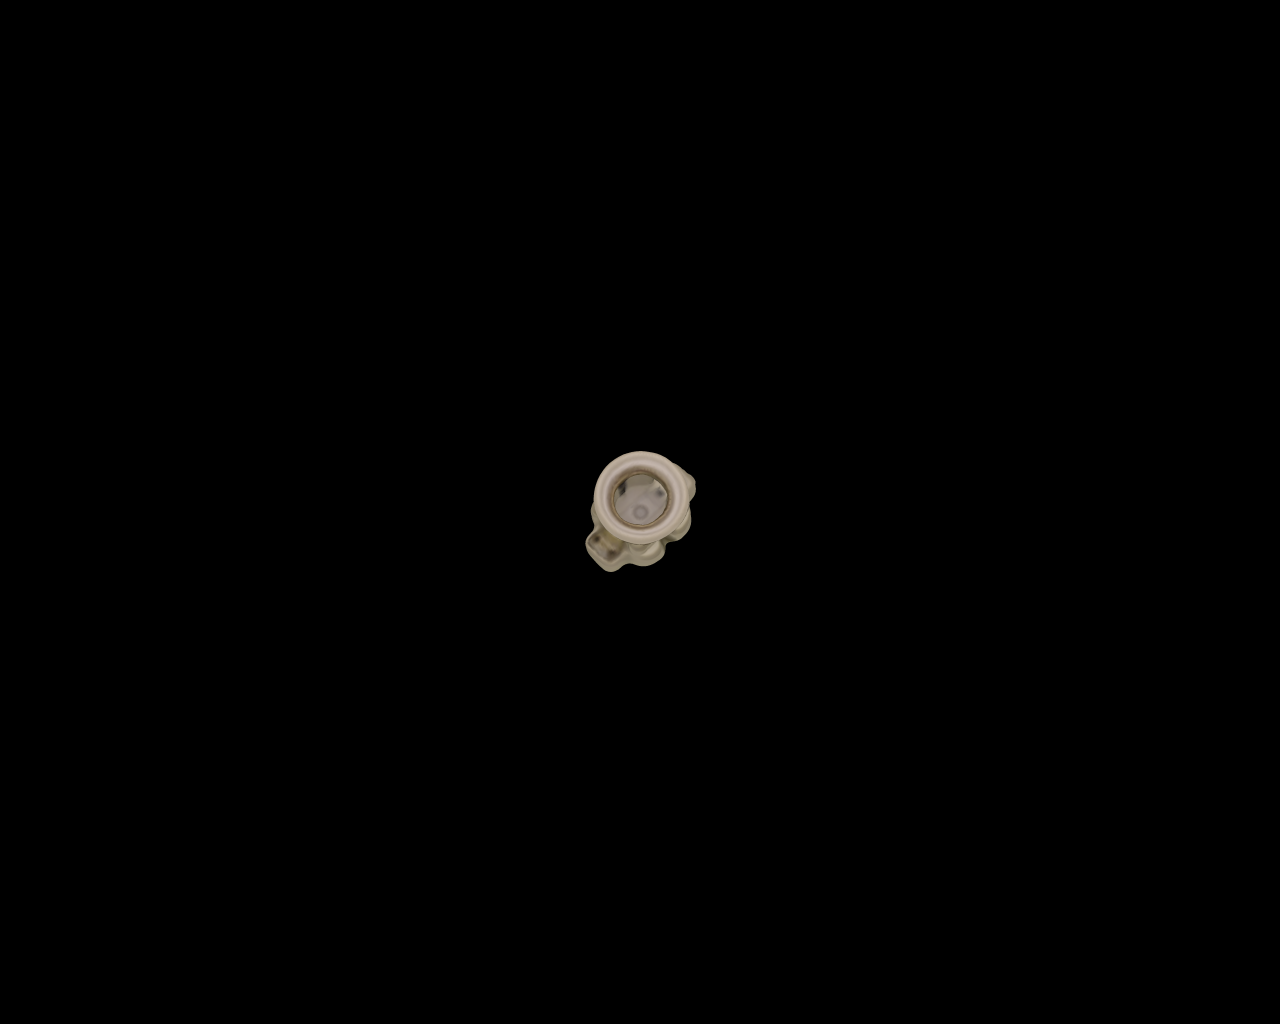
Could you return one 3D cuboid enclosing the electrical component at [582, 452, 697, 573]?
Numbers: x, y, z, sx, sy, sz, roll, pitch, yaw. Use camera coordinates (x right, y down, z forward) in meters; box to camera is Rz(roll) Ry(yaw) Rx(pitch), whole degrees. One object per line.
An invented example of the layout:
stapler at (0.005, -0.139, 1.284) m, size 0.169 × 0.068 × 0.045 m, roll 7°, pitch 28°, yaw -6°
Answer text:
electrical component at (0.001, -0.003, 0.650) m, size 0.078 × 0.058 × 0.057 m, roll -43°, pitch -12°, yaw -11°
